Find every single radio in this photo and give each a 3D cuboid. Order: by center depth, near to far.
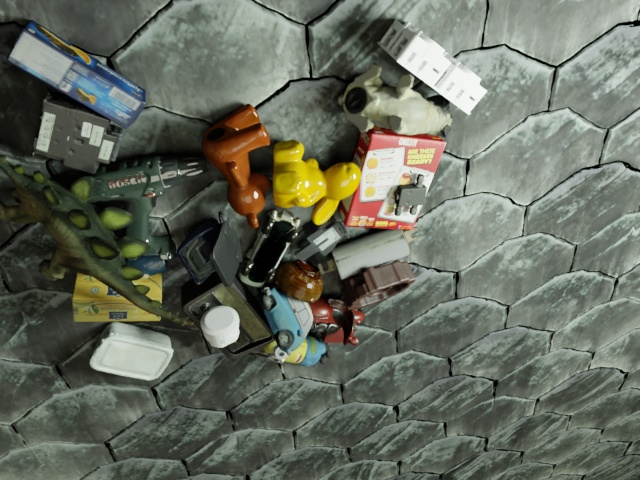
[{"bbox_3d":[-0.209,0.169,1.230,0.131,0.073,0.229,-28,127,4],"label":"radio"}]

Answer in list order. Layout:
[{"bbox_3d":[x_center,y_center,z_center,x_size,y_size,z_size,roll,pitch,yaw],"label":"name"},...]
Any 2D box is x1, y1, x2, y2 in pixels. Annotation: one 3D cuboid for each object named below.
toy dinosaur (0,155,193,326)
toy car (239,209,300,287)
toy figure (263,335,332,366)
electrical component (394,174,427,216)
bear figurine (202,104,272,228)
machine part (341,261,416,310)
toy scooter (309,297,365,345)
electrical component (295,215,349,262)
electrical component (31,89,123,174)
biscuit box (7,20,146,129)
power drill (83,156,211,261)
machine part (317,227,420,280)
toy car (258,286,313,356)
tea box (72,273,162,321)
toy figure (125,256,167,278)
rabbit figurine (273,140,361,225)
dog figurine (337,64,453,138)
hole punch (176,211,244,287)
[{"bbox_3d":[-0.418,0.007,0.964,0.199,0.105,0.470,-16,125,32],"label":"toy dinosaur"},{"bbox_3d":[-0.111,0.019,1.161,0.073,0.056,0.201,20,117,-20],"label":"toy car"},{"bbox_3d":[-0.060,0.269,1.346,0.180,0.089,0.082,13,108,-34],"label":"toy figure"},{"bbox_3d":[0.183,-0.091,1.093,0.063,0.021,0.093,-4,126,-17],"label":"electrical component"},{"bbox_3d":[-0.133,-0.130,1.005,0.132,0.120,0.195,-28,130,1],"label":"bear figurine"},{"bbox_3d":[0.132,0.105,1.246,0.179,0.056,0.179,-19,162,-7],"label":"machine part"},{"bbox_3d":[0.030,0.194,1.280,0.184,0.135,0.075,10,124,-21],"label":"toy scooter"},{"bbox_3d":[-0.002,-0.004,1.179,0.119,0.048,0.074,-38,126,13],"label":"electrical component"},{"bbox_3d":[-0.413,-0.181,0.924,0.134,0.058,0.114,16,121,-26],"label":"electrical component"},{"bbox_3d":[-0.385,-0.263,0.868,0.202,0.063,0.059,30,112,-32],"label":"biscuit box"},{"bbox_3d":[-0.321,-0.061,1.025,0.232,0.086,0.207,-4,130,-12],"label":"power drill"},{"bbox_3d":[0.113,0.028,1.218,0.243,0.079,0.079,-22,128,-1],"label":"machine part"},{"bbox_3d":[-0.070,0.168,1.202,0.103,0.109,0.161,-21,90,-11],"label":"toy car"},{"bbox_3d":[-0.417,0.113,1.115,0.170,0.098,0.068,2,125,-20],"label":"tea box"},{"bbox_3d":[-0.393,0.051,1.096,0.154,0.064,0.057,-6,129,-12],"label":"toy figure"},{"bbox_3d":[-0.006,-0.104,1.050,0.173,0.122,0.162,-6,138,-2],"label":"rabbit figurine"},{"bbox_3d":[0.147,-0.246,1.029,0.190,0.173,0.121,2,113,-56],"label":"dog figurine"},{"bbox_3d":[-0.222,0.025,1.104,0.092,0.116,0.142,-3,134,20],"label":"hole punch"}]
